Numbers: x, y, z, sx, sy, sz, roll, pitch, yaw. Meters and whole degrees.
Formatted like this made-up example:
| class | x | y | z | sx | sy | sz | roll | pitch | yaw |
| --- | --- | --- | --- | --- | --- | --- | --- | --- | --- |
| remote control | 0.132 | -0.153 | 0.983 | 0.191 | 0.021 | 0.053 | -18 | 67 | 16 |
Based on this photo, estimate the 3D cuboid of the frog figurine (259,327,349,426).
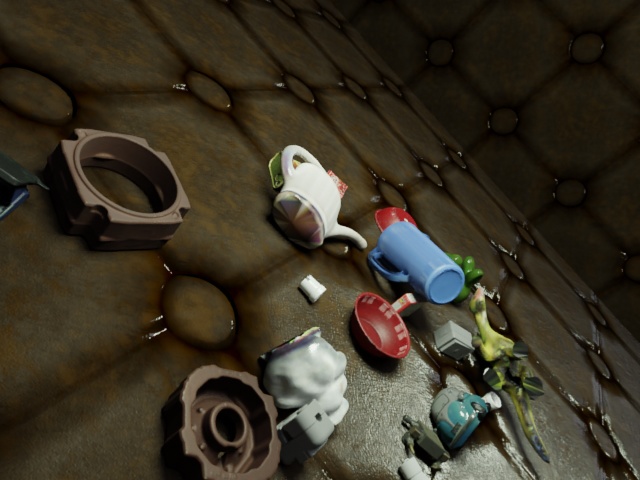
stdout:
| class | x | y | z | sx | sy | sz | roll | pitch | yaw |
| --- | --- | --- | --- | --- | --- | --- | --- | --- | --- |
| frog figurine | -0.014 | 0.237 | 0.849 | 0.138 | 0.121 | 0.160 | -25 | 81 | -25 |

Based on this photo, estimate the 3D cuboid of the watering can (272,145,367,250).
| class | x | y | z | sx | sy | sz | roll | pitch | yaw |
| --- | --- | --- | --- | --- | --- | --- | --- | --- | --- |
| watering can | 0.004 | -0.062 | 1.224 | 0.343 | 0.103 | 0.229 | 55 | 36 | -21 |

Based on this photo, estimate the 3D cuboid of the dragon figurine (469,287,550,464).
| class | x | y | z | sx | sy | sz | roll | pitch | yaw |
| --- | --- | --- | --- | --- | --- | --- | --- | --- | --- |
| dragon figurine | 0.467 | 0.324 | 1.308 | 0.242 | 0.122 | 0.412 | 11 | 61 | -78 |
